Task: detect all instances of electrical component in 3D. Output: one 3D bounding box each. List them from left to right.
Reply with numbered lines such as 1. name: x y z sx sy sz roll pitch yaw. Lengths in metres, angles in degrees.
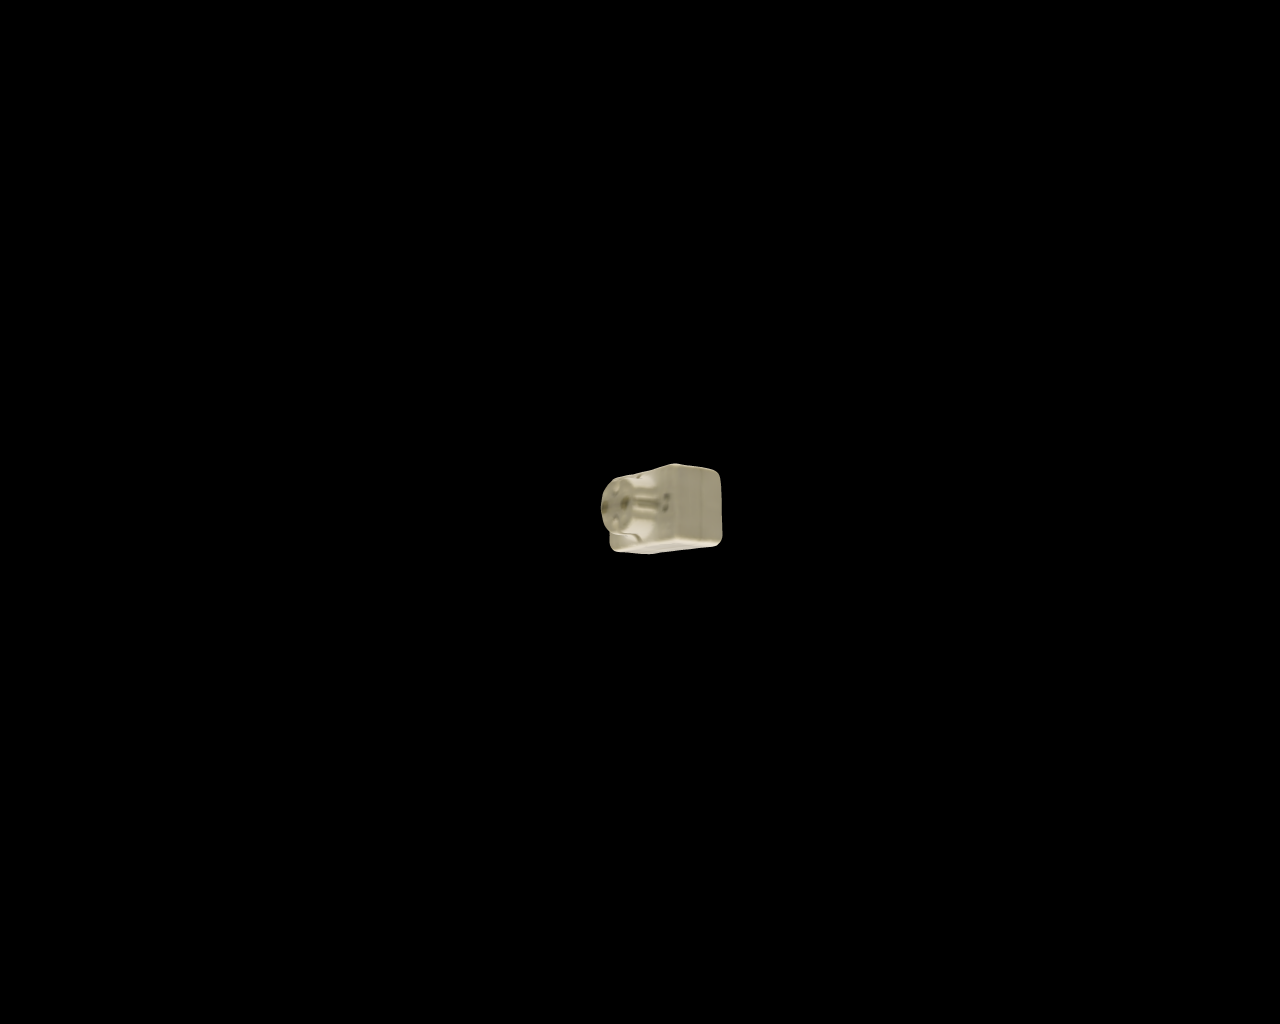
1. electrical component: 0.001 -0.003 0.650 0.077 0.047 0.065 7 -11 -39
